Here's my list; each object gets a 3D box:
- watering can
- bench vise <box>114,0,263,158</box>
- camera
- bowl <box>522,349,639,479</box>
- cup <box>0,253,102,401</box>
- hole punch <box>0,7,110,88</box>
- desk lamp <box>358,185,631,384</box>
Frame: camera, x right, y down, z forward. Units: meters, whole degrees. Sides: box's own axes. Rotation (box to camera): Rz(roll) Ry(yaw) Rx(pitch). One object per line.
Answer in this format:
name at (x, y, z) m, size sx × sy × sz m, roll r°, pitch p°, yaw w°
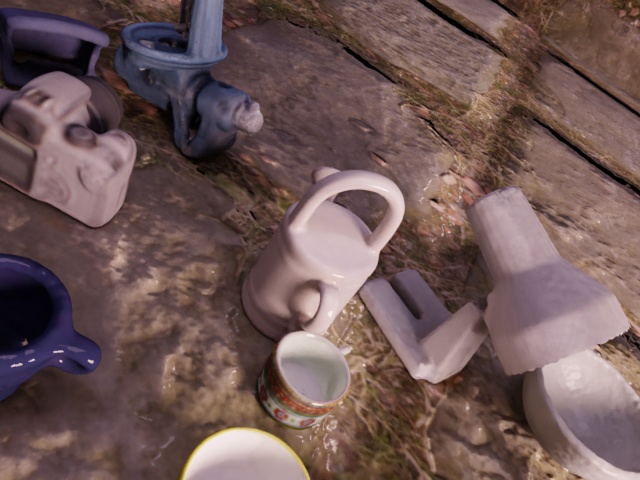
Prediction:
watering can at (0.003, 0.001, 0.546) m, size 0.101 × 0.194 × 0.172 m, roll 1°, pitch 49°, yaw -35°
bench vise at (-0.130, -0.221, 0.658) m, size 0.207 × 0.219 × 0.121 m, roll 33°, pitch 39°, yaw -3°
camera at (-0.237, -0.109, 0.562) m, size 0.143 × 0.100 × 0.137 m, roll 30°, pitch 39°, yaw -6°
bowl at (0.287, 0.200, 0.641) m, size 0.168 × 0.074 × 0.167 m, roll 20°, pitch 41°, yaw -18°
cup at (-0.213, 0.076, 0.394) m, size 0.118 × 0.095 × 0.091 m, roll 27°, pitch 39°, yaw -10°
hole punch at (-0.304, -0.228, 0.644) m, size 0.109 × 0.091 × 0.101 m, roll -1°, pitch 50°, yaw -36°
desk lamp at (0.168, 0.062, 0.586) m, size 0.118 × 0.213 × 0.203 m, roll -11°, pitch 57°, yaw -42°
